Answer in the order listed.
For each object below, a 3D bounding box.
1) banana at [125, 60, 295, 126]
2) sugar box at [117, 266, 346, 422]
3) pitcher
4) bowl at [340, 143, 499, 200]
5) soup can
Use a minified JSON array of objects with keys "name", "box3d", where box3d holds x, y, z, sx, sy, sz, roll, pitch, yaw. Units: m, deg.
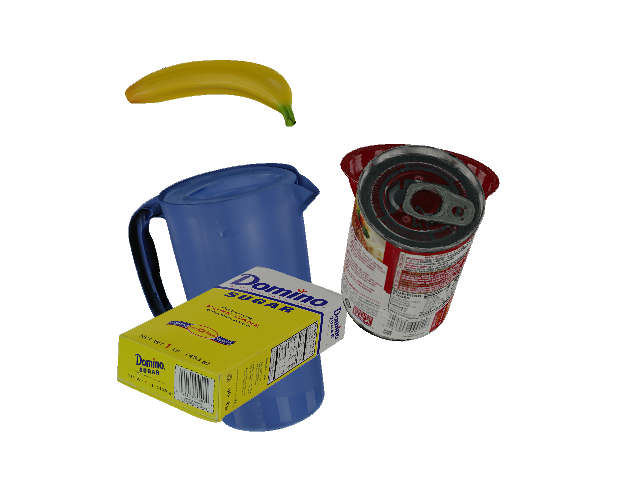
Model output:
[{"name":"banana","box3d":[-0.111,-0.165,1.141,0.198,0.037,0.069,9,46,18]},{"name":"sugar box","box3d":[-0.062,0.073,0.815,0.093,0.048,0.175,18,27,26]},{"name":"pitcher","box3d":[-0.078,0.055,1.023,0.144,0.243,0.149,-20,20,-32]},{"name":"bowl","box3d":[0.098,-0.047,1.089,0.162,0.055,0.162,5,24,-2]},{"name":"soup can","box3d":[0.049,0.005,0.598,0.068,0.068,0.102,0,-34,-5]}]
